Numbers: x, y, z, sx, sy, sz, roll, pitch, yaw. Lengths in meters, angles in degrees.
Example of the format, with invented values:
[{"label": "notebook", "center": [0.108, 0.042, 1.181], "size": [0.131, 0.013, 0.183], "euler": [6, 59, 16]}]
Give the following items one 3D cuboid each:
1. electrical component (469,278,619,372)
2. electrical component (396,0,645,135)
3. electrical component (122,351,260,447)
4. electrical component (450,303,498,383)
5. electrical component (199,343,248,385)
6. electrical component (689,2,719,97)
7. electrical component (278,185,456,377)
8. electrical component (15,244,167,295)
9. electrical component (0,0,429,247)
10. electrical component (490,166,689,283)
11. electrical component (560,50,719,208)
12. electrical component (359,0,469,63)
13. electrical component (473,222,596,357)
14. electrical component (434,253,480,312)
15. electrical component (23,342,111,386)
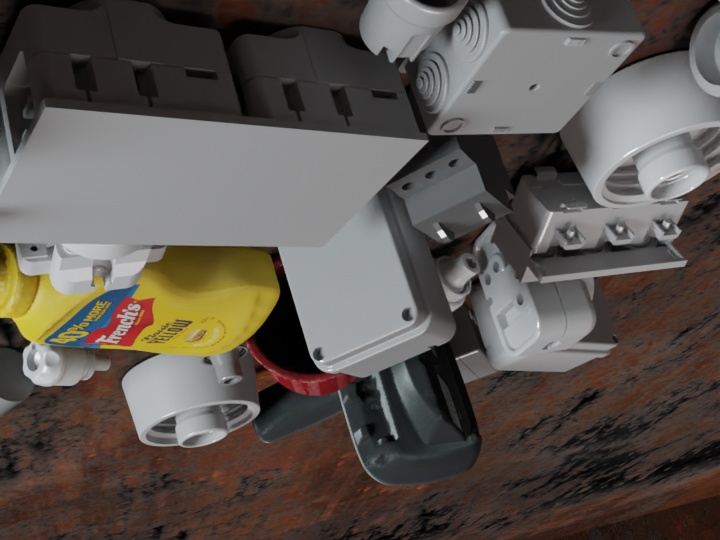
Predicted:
[{"label": "electrical component", "center": [0.154, 0.039, 0.889], "size": [0.113, 0.078, 0.057], "euler": [6, 151, -44]}, {"label": "electrical component", "center": [0.079, -0.109, 0.531], "size": [0.100, 0.048, 0.099], "euler": [-5, 154, -27]}, {"label": "electrical component", "center": [-0.132, 0.108, 0.867], "size": [0.108, 0.060, 0.108], "euler": [-15, 158, -6]}, {"label": "electrical component", "center": [0.072, 0.072, 0.948], "size": [0.076, 0.047, 0.083], "euler": [-21, 157, 11]}, {"label": "electrical component", "center": [-0.098, 0.049, 0.755], "size": [0.043, 0.062, 0.043], "euler": [-15, 158, -6]}, {"label": "electrical component", "center": [0.244, -0.143, 0.565], "size": [0.074, 0.052, 0.138], "euler": [-5, 154, -27]}, {"label": "electrical component", "center": [0.000, 0.000, 0.644], "size": [0.078, 0.113, 0.057], "euler": [-25, 159, 19]}, {"label": "electrical component", "center": [-0.138, -0.024, 0.563], "size": [0.078, 0.058, 0.057], "euler": [-7, 159, -24]}, {"label": "electrical component", "center": [-0.078, -0.063, 0.509], "size": [0.186, 0.060, 0.105], "euler": [0, 152, -35]}, {"label": "electrical component", "center": [0.160, -0.034, 0.739], "size": [0.121, 0.078, 0.063], "euler": [-6, 133, -25]}, {"label": "electrical component", "center": [0.185, -0.078, 0.661], "size": [0.108, 0.060, 0.108], "euler": [-15, 158, -6]}, {"label": "electrical component", "center": [0.023, -0.119, 0.481], "size": [0.040, 0.040, 0.046], "euler": [-7, 161, -23]}, {"label": "electrical component", "center": [0.129, 0.011, 0.782], "size": [0.059, 0.095, 0.053], "euler": [-6, 155, -25]}, {"label": "electrical component", "center": [0.063, 0.010, 0.802], "size": [0.043, 0.043, 0.062], "euler": [4, 148, -41]}, {"label": "electrical component", "center": [-0.202, 0.064, 0.751], "size": [0.035, 0.035, 0.061], "euler": [-32, 156, 31]}]
